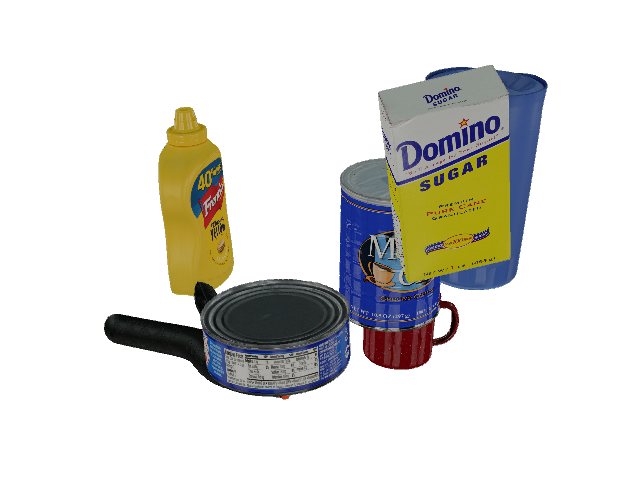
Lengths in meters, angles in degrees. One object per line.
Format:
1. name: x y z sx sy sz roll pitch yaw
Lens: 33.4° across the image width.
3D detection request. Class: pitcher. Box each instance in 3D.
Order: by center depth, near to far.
1. pitcher: 0.176 -0.067 1.210 0.149 0.243 0.145 -9 24 -23

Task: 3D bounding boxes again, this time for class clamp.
1. clamp: -0.084 0.082 0.910 0.172 0.039 0.120 22 34 24

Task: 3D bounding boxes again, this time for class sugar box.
1. sugar box: 0.101 -0.048 0.845 0.093 0.048 0.176 -14 -43 -2

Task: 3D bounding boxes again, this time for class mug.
1. mug: 0.103 0.097 1.245 0.117 0.081 0.093 -1 23 -8

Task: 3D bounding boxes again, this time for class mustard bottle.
1. mustard bottle: -0.132 -0.045 1.114 0.058 0.192 0.096 6 25 21

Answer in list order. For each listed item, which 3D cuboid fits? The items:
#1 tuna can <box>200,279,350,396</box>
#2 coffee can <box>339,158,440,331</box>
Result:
1. tuna can: -0.025 0.055 0.614 0.086 0.034 0.086 -3 23 1
2. coffee can: 0.069 0.003 1.041 0.103 0.140 0.103 0 27 0
